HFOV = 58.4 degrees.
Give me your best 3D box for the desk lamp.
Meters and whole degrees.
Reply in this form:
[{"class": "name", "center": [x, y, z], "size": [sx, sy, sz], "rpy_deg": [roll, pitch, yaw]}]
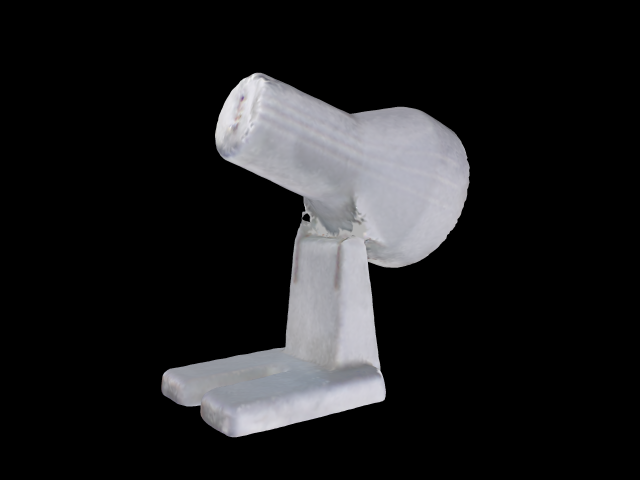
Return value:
[{"class": "desk lamp", "center": [0.004, 0.001, 0.400], "size": [0.204, 0.213, 0.117], "rpy_deg": [-2, 3, -40]}]
